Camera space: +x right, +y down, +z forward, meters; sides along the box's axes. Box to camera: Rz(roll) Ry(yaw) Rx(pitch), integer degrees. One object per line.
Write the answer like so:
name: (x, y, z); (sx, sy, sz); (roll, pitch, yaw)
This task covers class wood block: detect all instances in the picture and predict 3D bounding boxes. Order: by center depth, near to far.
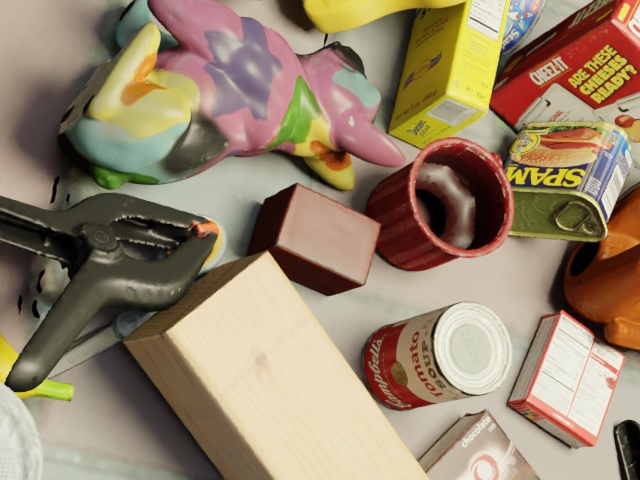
wood block: (-0.024, 0.120, 0.708); (0.090, 0.090, 0.206); (-39, 101, -28)

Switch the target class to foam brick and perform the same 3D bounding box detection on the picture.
foam brick: (-0.005, 0.001, 0.781); (0.078, 0.053, 0.051); (25, 67, -24)

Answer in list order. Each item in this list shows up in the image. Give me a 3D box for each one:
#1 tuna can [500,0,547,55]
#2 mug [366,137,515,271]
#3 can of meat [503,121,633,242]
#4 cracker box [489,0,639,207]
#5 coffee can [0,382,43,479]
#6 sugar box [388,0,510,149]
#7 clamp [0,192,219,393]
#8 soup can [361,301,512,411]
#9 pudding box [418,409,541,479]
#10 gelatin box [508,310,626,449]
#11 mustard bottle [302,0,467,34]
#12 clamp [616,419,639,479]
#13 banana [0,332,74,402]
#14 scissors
tuna can: (0.156, -0.202, 0.902); (0.033, 0.086, 0.086); (21, 68, -19)
mug: (0.095, -0.030, 0.825); (0.093, 0.082, 0.117); (50, 61, -6)
can of meat: (0.196, -0.050, 0.871); (0.083, 0.102, 0.057); (-59, 136, -29)
cracker box: (0.272, -0.099, 0.887); (0.213, 0.164, 0.072); (40, 60, -12)
coffee can: (-0.218, 0.129, 0.588); (0.102, 0.141, 0.103); (7, 73, -25)
sugar box: (0.110, -0.170, 0.866); (0.048, 0.093, 0.176); (20, 67, -21)
clamp: (-0.142, 0.018, 0.662); (0.209, 0.036, 0.165); (-2, 48, -43)
soup can: (0.084, 0.086, 0.775); (0.068, 0.102, 0.068); (7, 73, -25)
pudding box: (0.108, 0.196, 0.793); (0.113, 0.039, 0.090); (-40, 96, -29)
gelatin box: (0.202, 0.114, 0.869); (0.073, 0.030, 0.089); (34, 63, -13)
mustard bottle: (0.081, -0.222, 0.817); (0.058, 0.192, 0.096); (45, 41, -59)
clamp: (0.260, 0.241, 0.848); (0.120, 0.039, 0.171); (-24, 86, -43)
banana: (-0.223, 0.022, 0.675); (0.069, 0.037, 0.198); (-18, 82, -31)
scissors: (-0.130, 0.038, 0.730); (0.201, 0.016, 0.096); (-11, 80, -29)
